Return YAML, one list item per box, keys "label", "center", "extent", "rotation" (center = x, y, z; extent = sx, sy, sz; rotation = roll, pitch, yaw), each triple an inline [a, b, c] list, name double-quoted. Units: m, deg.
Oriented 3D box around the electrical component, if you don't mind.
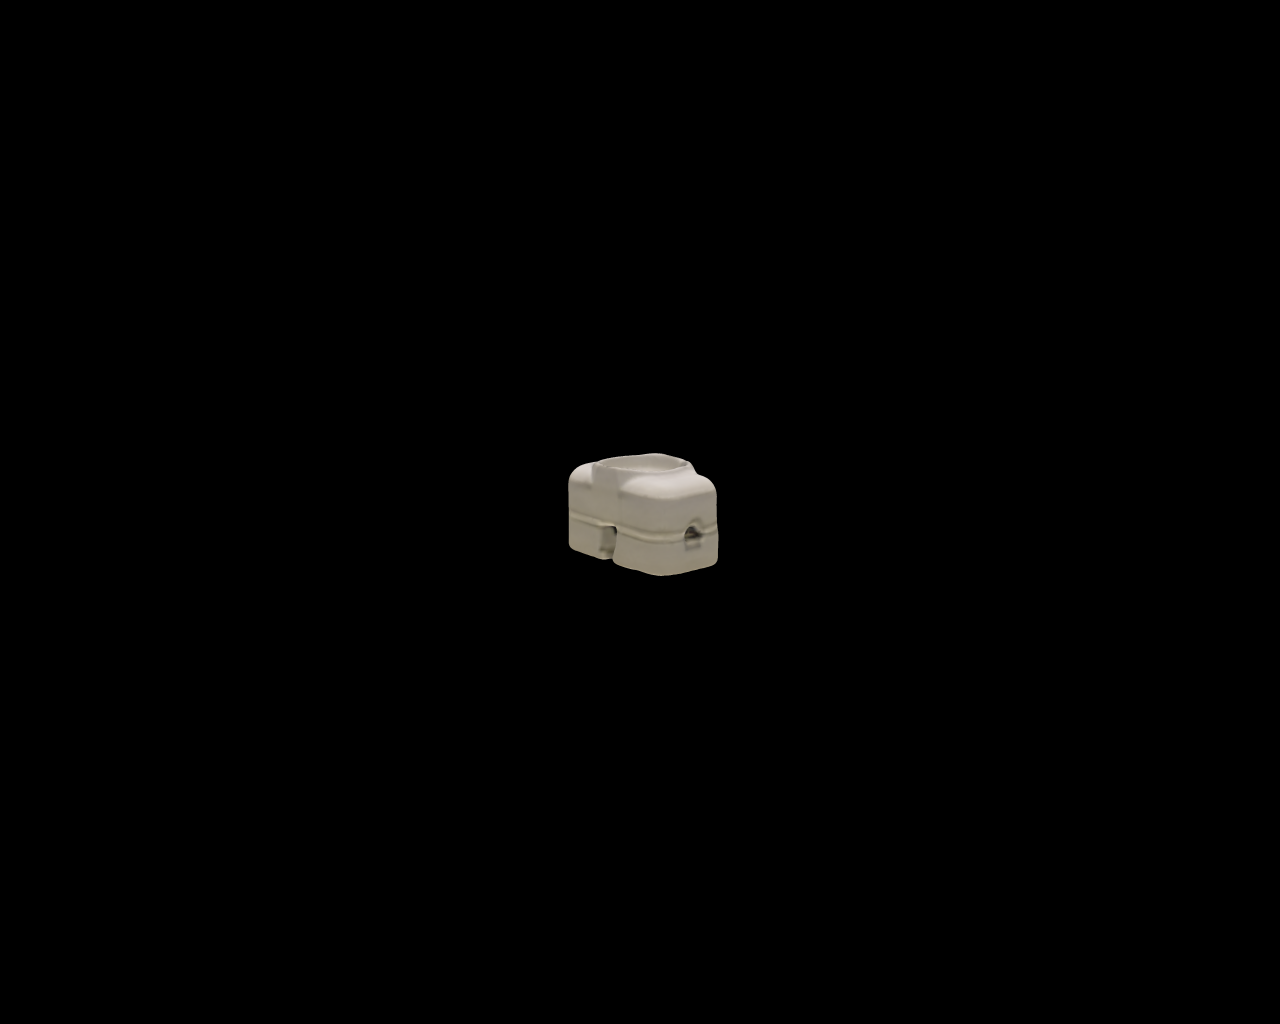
- label: "electrical component"
  center: [0.001, -0.003, 0.650]
  extent: [0.054, 0.059, 0.095]
  rotation: [-11, 17, -38]
